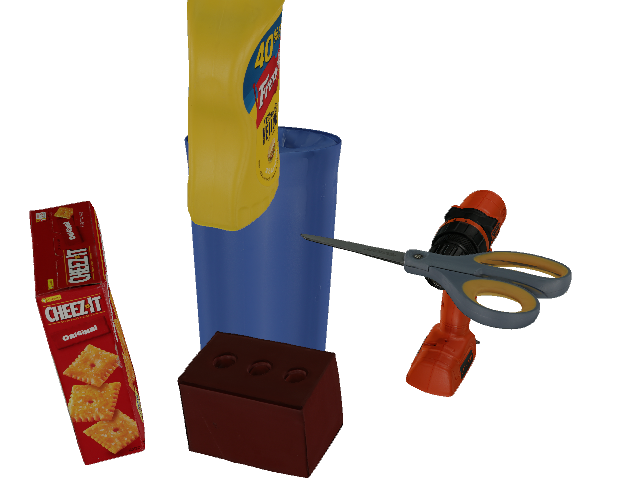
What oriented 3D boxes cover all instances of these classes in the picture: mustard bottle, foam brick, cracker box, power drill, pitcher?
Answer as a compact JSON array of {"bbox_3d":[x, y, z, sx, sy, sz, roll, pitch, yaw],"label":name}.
[{"bbox_3d":[-0.054,-0.107,0.679,0.058,0.192,0.096,12,38,11],"label":"mustard bottle"},{"bbox_3d":[-0.033,0.092,0.604,0.078,0.051,0.053,8,31,20],"label":"foam brick"},{"bbox_3d":[-0.236,0.092,1.084,0.072,0.214,0.164,-12,33,-10],"label":"cracker box"},{"bbox_3d":[0.132,0.058,1.061,0.057,0.188,0.184,19,29,17],"label":"power drill"},{"bbox_3d":[-0.045,0.020,0.945,0.149,0.243,0.145,-5,17,-21],"label":"pitcher"}]

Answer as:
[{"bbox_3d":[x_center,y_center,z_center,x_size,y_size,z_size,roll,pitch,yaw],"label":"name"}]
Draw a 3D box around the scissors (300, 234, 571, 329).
[{"bbox_3d":[0.073,0.026,0.752,0.202,0.016,0.096,5,29,12],"label":"scissors"}]
